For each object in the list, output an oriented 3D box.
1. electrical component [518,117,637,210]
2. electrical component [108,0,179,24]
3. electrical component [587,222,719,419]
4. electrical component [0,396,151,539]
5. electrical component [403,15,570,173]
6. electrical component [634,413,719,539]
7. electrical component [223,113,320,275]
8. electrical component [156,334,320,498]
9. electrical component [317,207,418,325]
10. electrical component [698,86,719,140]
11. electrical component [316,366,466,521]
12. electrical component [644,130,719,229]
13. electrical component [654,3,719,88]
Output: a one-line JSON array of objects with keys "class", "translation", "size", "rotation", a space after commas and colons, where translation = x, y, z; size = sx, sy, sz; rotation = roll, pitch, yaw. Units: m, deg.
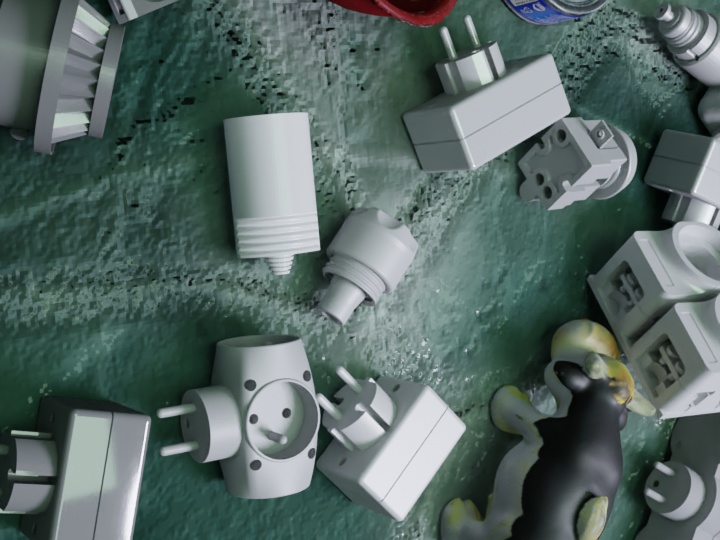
[{"class": "electrical component", "translation": [0.137, -0.066, 0.662], "size": [0.055, 0.066, 0.048], "rotation": [-9, 62, -40]}, {"class": "electrical component", "translation": [-0.099, -0.186, 0.493], "size": [0.063, 0.079, 0.121], "rotation": [-47, 119, -55]}, {"class": "electrical component", "translation": [0.257, 0.028, 0.702], "size": [0.186, 0.060, 0.105], "rotation": [-1, 54, -30]}, {"class": "electrical component", "translation": [-0.144, 0.092, 0.491], "size": [0.077, 0.047, 0.065], "rotation": [11, 86, -33]}, {"class": "electrical component", "translation": [0.067, -0.107, 0.618], "size": [0.083, 0.047, 0.075], "rotation": [-31, 108, -28]}, {"class": "electrical component", "translation": [0.218, 0.152, 0.724], "size": [0.074, 0.052, 0.138], "rotation": [31, 75, -30]}, {"class": "electrical component", "translation": [-0.045, -0.038, 0.551], "size": [0.043, 0.043, 0.081], "rotation": [-9, 97, -32]}, {"class": "electrical component", "translation": [-0.065, 0.076, 0.543], "size": [0.079, 0.044, 0.077], "rotation": [-6, 95, -32]}, {"class": "electrical component", "translation": [0.000, 0.000, 0.582], "size": [0.043, 0.043, 0.062], "rotation": [41, 73, -27]}, {"class": "electrical component", "translation": [0.285, -0.100, 0.755], "size": [0.095, 0.054, 0.059], "rotation": [46, 69, -26]}, {"class": "electrical component", "translation": [0.006, 0.085, 0.587], "size": [0.076, 0.047, 0.065], "rotation": [48, 68, -25]}, {"class": "electrical component", "translation": [0.228, -0.046, 0.726], "size": [0.066, 0.047, 0.076], "rotation": [19, 94, -32]}, {"class": "electrical component", "translation": [0.227, -0.155, 0.723], "size": [0.078, 0.040, 0.040], "rotation": [26, 78, -31]}]
